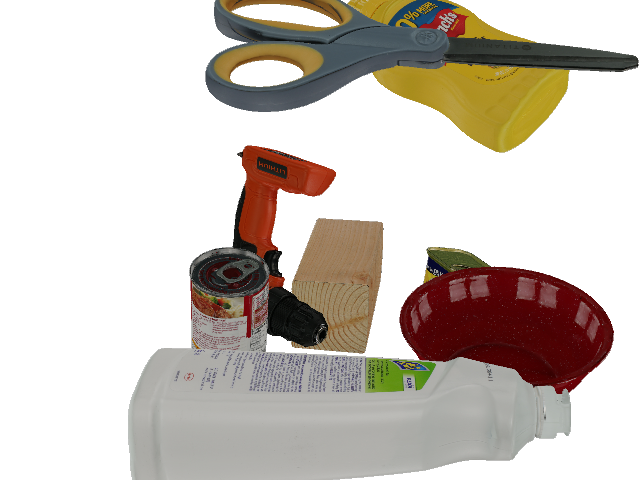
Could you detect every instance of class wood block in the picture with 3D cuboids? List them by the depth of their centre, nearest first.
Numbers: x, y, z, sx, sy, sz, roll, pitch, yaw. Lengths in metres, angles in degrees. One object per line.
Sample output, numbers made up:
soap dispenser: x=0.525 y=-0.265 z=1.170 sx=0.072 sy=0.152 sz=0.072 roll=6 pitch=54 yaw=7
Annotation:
wood block: x=0.024 y=0.051 z=1.325 sx=0.091 sy=0.090 sz=0.206 roll=4 pitch=22 yaw=6

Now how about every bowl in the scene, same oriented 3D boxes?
bowl: x=0.141 y=0.084 z=0.827 sx=0.162 sy=0.055 sz=0.162 roll=-1 pitch=31 yaw=0

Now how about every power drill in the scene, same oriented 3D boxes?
power drill: x=-0.047 y=0.004 z=1.136 sx=0.185 sy=0.188 sz=0.057 roll=23 pitch=9 yaw=34

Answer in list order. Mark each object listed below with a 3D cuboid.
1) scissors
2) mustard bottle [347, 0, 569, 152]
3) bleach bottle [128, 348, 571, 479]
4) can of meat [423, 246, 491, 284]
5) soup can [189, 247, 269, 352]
scissors: x=0.035 y=-0.079 z=0.490 sx=0.202 sy=0.016 sz=0.096 roll=17 pitch=50 yaw=18
mustard bottle: x=0.097 y=-0.149 z=0.859 sx=0.192 sy=0.096 sz=0.058 roll=34 pitch=-26 yaw=27
bleach bottle: x=0.021 y=0.104 z=0.630 sx=0.251 sy=0.068 sz=0.102 roll=0 pitch=18 yaw=3
can of meat: x=0.151 y=0.062 z=1.191 sx=0.057 sy=0.084 sz=0.102 roll=5 pitch=14 yaw=-18
soup can: x=-0.079 y=0.067 z=0.931 sx=0.068 sy=0.102 sz=0.068 roll=3 pitch=35 yaw=-2
